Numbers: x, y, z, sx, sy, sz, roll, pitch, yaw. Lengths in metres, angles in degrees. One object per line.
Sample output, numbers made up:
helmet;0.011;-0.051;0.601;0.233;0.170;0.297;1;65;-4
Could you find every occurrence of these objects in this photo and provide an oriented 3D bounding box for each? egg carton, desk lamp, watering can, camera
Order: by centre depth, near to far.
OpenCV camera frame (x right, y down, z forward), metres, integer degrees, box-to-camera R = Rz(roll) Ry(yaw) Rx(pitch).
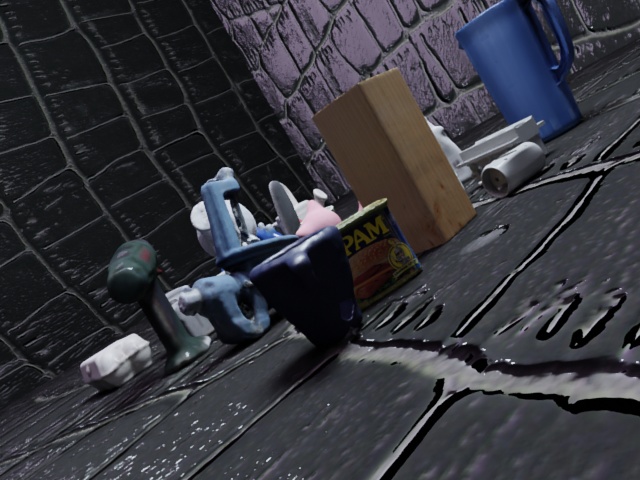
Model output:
egg carton;-0.383;0.233;1.076;0.107;0.069;0.150;-35;6;-42
camera;-0.236;0.129;1.076;0.137;0.101;0.143;-34;6;-38
desk lamp;-0.168;0.020;1.106;0.118;0.213;0.203;-30;5;1
watering can;-0.057;-0.067;1.467;0.173;0.194;0.101;-30;5;-1

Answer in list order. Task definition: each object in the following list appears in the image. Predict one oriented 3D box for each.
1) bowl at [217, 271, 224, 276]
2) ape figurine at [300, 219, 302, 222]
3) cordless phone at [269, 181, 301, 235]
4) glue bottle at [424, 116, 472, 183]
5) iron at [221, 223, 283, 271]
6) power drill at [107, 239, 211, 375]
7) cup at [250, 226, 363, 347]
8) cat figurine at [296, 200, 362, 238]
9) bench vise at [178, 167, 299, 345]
bowl;-0.167;0.088;1.250;0.167;0.075;0.167;-30;5;3
ape figurine;-0.041;-0.008;1.378;0.078;0.092;0.076;-33;5;-27
cordless phone;-0.059;-0.026;1.100;0.094;0.185;0.147;-30;5;3
glue bottle;0.212;-0.175;1.062;0.078;0.173;0.037;-29;5;17
iron;-0.149;0.027;1.373;0.257;0.141;0.119;-27;6;38
power drill;-0.254;0.094;0.889;0.075;0.208;0.229;-31;5;-6
cup;-0.002;0.047;0.505;0.092;0.095;0.117;-31;5;-4
cat figurine;0.028;-0.015;0.851;0.128;0.118;0.067;-31;5;-13
bench vise;-0.110;0.013;0.770;0.121;0.220;0.208;-28;5;28
